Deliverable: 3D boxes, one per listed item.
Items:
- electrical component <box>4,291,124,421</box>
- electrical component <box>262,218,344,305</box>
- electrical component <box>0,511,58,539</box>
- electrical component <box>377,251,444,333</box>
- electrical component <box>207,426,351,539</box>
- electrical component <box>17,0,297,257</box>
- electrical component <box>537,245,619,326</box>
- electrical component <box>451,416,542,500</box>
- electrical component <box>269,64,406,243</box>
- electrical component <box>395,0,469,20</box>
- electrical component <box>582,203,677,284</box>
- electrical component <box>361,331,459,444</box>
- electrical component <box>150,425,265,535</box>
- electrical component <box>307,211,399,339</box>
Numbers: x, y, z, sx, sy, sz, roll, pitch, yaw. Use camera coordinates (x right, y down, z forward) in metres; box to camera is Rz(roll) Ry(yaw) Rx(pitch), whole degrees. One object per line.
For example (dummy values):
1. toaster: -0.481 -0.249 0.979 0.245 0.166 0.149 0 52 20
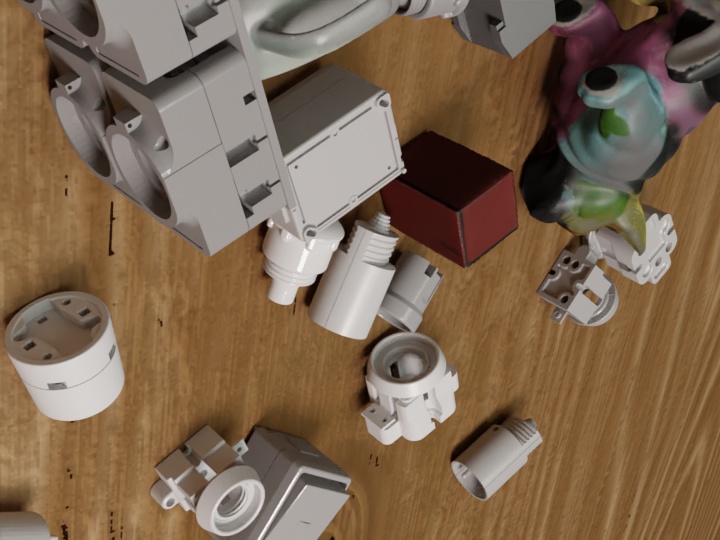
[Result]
1. electrical component: -0.156 0.047 0.575 0.055 0.055 0.047 -33 138 -26
2. electrical component: -0.040 -0.009 0.665 0.048 0.048 0.062 -3 124 -44
3. electrical component: -0.211 0.156 0.600 0.078 0.040 0.040 13 105 -48
4. electrical component: 0.033 0.015 0.758 0.046 0.040 0.040 -57 141 -10
5. electrical component: -0.059 0.167 0.745 0.062 0.061 0.096 28 93 -50
6. electrical component: -0.104 -0.105 0.489 0.060 0.105 0.186 -36 136 -24
7. electrical component: 0.188 0.019 0.912 0.055 0.048 0.066 32 90 -43
8. electrical component: 0.123 0.158 0.936 0.081 0.043 0.043 -38 136 -22
9. electrical component: -0.031 -0.067 0.622 0.096 0.061 0.061 -37 137 -21
10. electrical component: 0.031 -0.169 0.634 0.062 0.048 0.048 -20 128 -28
11. electrical component: 0.226 -0.029 0.910 0.058 0.057 0.078 -48 139 -12
12. electrical component: 0.036 0.083 0.790 0.078 0.058 0.057 -36 138 -24
13. electrical component: -0.094 0.138 0.695 0.066 0.055 0.048 -39 137 -21
14. electrical component: 0.000 0.000 0.710 0.043 0.043 0.081 11 106 -48
